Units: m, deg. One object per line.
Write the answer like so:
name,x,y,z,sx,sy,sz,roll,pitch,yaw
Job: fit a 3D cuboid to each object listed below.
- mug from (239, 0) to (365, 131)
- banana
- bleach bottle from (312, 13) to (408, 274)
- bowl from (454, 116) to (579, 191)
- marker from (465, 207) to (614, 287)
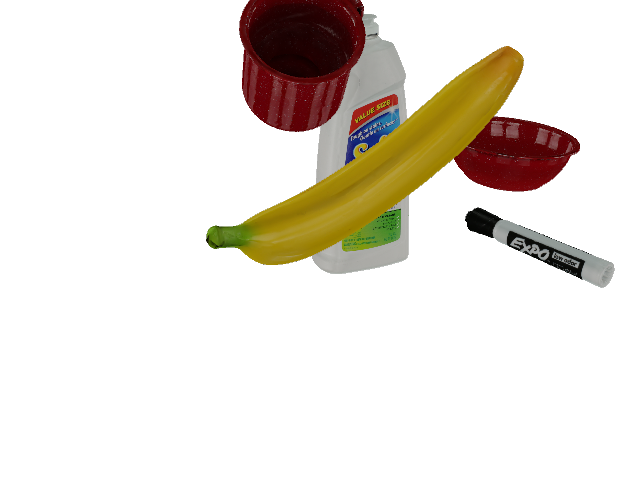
mug,-0.010,-0.144,0.819,0.093,0.117,0.081,39,-24,11
banana,0.031,-0.038,0.600,0.198,0.037,0.069,-34,-12,-1
bleach bottle,0.037,-0.097,1.063,0.102,0.251,0.068,-10,24,-17
bowl,0.220,-0.099,1.257,0.162,0.055,0.162,5,23,-2
marker,0.155,0.003,0.771,0.121,0.020,0.020,27,17,38
